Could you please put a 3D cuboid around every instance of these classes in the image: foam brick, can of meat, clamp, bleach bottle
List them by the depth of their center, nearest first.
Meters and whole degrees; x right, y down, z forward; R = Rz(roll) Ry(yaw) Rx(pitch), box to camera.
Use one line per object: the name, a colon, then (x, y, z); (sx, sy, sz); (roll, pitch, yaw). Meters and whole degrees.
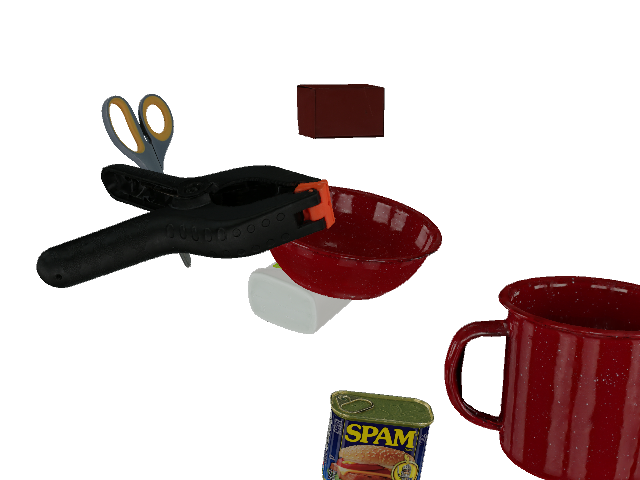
clamp: (-0.081, -0.010, 0.629); (0.172, 0.039, 0.120); (-1, 38, 24)
can of meat: (0.054, 0.202, 1.057); (0.102, 0.084, 0.057); (7, 16, -4)
foam brick: (0.020, -0.131, 1.083); (0.078, 0.051, 0.053); (-3, 13, -19)
bleach bottle: (0.025, 0.022, 1.312); (0.103, 0.068, 0.250); (18, 35, 29)

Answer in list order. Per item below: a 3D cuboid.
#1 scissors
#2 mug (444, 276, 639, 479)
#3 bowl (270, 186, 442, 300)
scissors: (-0.172, -0.078, 1.189); (0.016, 0.201, 0.096); (-16, 20, 45)
mug: (0.119, 0.068, 0.522); (0.117, 0.081, 0.093); (2, 14, -1)
bowl: (0.020, 0.006, 0.908); (0.162, 0.055, 0.162); (8, 22, -3)
